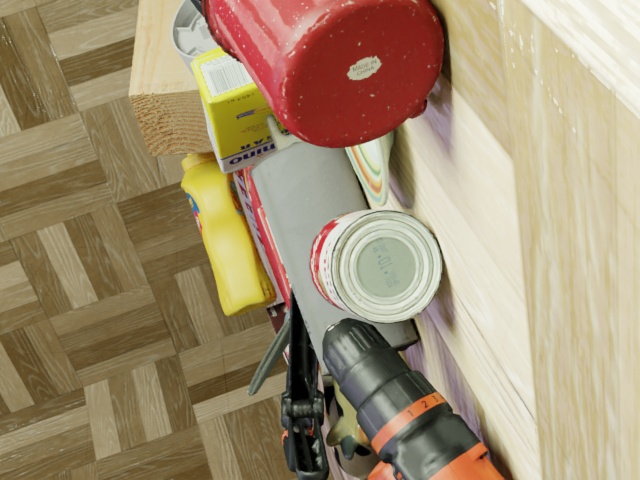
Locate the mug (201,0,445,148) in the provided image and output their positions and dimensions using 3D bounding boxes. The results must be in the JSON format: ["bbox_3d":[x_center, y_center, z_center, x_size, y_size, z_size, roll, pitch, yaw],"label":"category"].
[{"bbox_3d":[0.010,-0.091,0.487,0.117,0.093,0.081,34,-161,-46],"label":"mug"}]

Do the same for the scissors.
[{"bbox_3d":[-0.011,0.076,0.982,0.096,0.016,0.201,53,-134,-43],"label":"scissors"}]

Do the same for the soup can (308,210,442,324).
[{"bbox_3d":[0.032,0.015,0.660,0.102,0.068,0.068,-174,65,-82],"label":"soup can"}]

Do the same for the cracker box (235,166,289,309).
[{"bbox_3d":[-0.040,-0.037,1.129,0.214,0.072,0.164,-124,16,-69],"label":"cracker box"}]

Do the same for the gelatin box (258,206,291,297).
[{"bbox_3d":[-0.006,0.001,0.936,0.030,0.073,0.089,-140,31,-81],"label":"gelatin box"}]

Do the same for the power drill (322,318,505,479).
[{"bbox_3d":[0.065,0.149,0.692,0.184,0.057,0.187,54,170,23],"label":"power drill"}]

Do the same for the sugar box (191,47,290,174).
[{"bbox_3d":[-0.048,-0.110,0.869,0.176,0.093,0.048,89,161,-74],"label":"sugar box"}]

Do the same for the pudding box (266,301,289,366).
[{"bbox_3d":[-0.002,0.084,1.080,0.113,0.090,0.039,-129,20,-75],"label":"pudding box"}]

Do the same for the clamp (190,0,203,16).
[{"bbox_3d":[-0.054,-0.152,0.728,0.172,0.039,0.120,49,162,36],"label":"clamp"}]

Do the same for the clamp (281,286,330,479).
[{"bbox_3d":[-0.014,0.149,0.890,0.210,0.036,0.164,97,172,-58],"label":"clamp"}]

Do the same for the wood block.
[{"bbox_3d":[-0.125,-0.192,1.043,0.091,0.090,0.206,79,-171,-55],"label":"wood block"}]

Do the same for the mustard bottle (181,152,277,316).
[{"bbox_3d":[-0.101,-0.018,1.112,0.096,0.058,0.191,84,167,-84],"label":"mustard bottle"}]
